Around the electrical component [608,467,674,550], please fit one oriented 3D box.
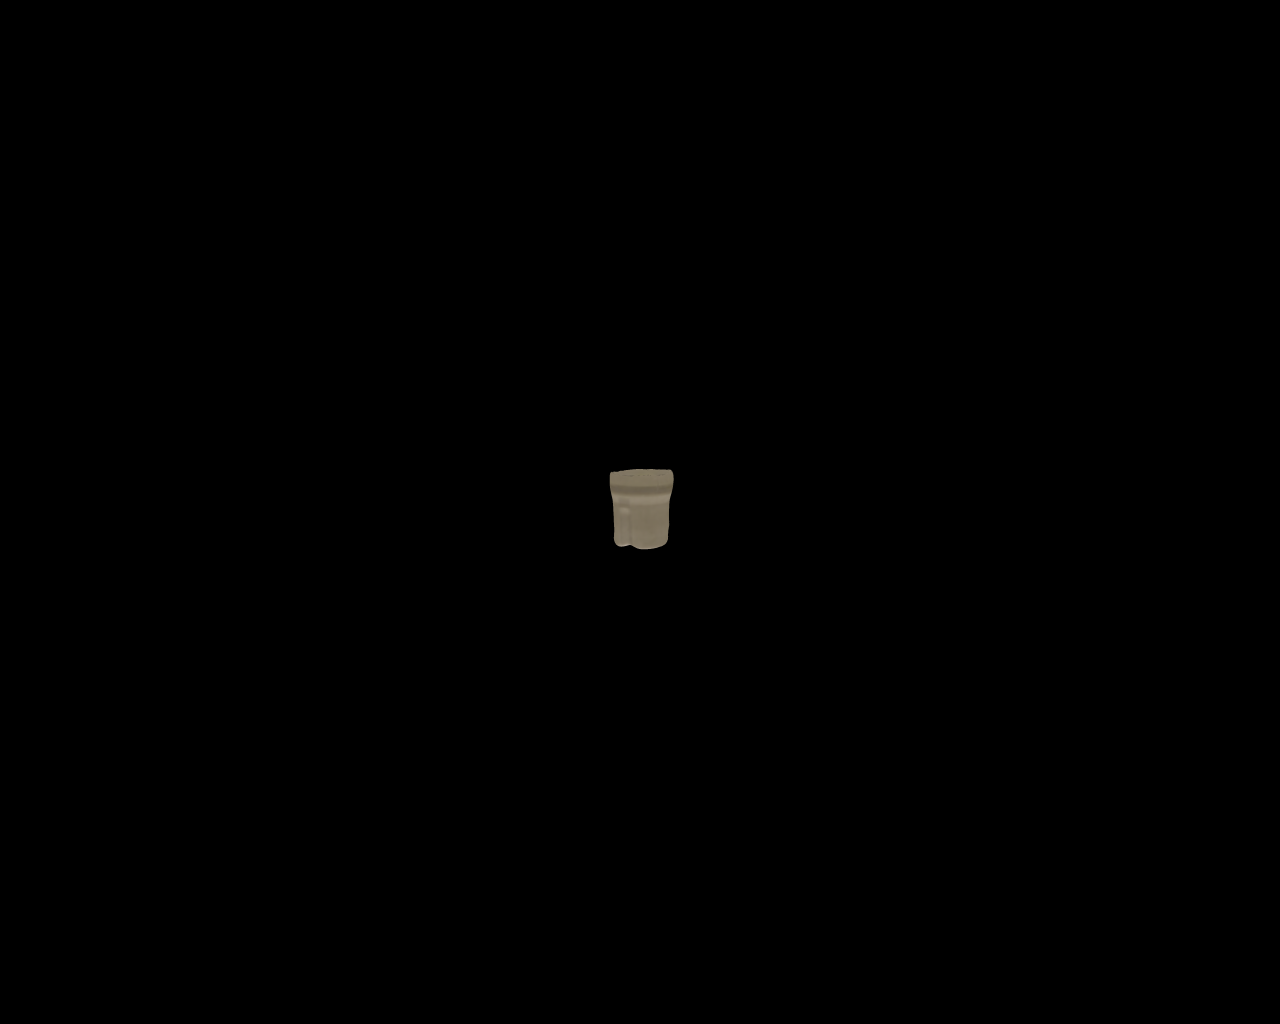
[{"bbox_3d":[0.001,-0.003,0.650,0.040,0.046,0.040,0,8,0],"label":"electrical component"}]
